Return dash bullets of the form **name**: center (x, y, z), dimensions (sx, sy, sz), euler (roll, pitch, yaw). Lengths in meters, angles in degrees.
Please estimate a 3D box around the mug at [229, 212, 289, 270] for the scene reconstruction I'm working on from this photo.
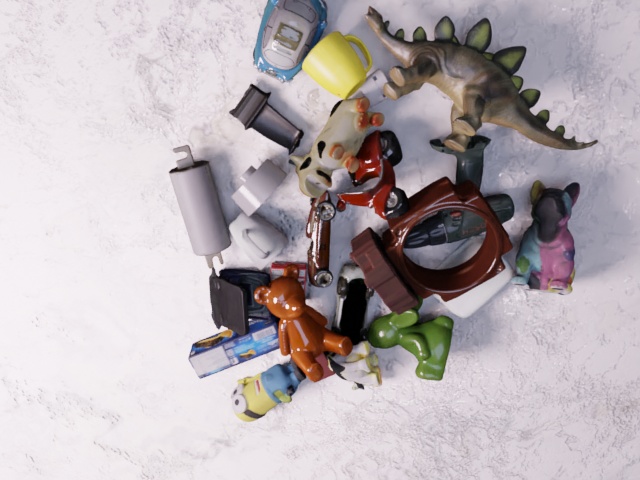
- **mug**: center (-0.127, -0.003, 1.035), dimensions (0.107, 0.109, 0.081), euler (44, 107, -3)

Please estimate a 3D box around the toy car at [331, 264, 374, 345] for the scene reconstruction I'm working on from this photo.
- **toy car**: center (0.067, 0.146, 1.124), dimensions (0.073, 0.056, 0.201), euler (2, 111, -11)

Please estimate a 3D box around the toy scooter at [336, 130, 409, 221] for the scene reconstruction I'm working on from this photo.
- **toy scooter**: center (0.088, -0.113, 0.995), dimensions (0.135, 0.184, 0.075), euler (-15, 154, 25)

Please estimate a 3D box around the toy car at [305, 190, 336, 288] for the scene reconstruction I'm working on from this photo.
- **toy car**: center (-0.002, -0.003, 1.046), dimensions (0.053, 0.089, 0.201), euler (-1, 111, -7)

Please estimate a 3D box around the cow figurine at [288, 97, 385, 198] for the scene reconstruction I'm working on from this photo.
- **cow figurine**: center (0.019, -0.167, 0.981), dimensions (0.085, 0.127, 0.195), euler (29, 89, -36)

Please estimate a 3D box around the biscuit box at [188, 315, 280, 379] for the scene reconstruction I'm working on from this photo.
- **biscuit box**: center (-0.171, 0.219, 1.130), dimensions (0.203, 0.063, 0.059), euler (-22, 109, 4)

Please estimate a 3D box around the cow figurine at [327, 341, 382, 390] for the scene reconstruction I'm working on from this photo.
- **cow figurine**: center (0.077, 0.277, 1.143), dimensions (0.098, 0.068, 0.167), euler (-13, 143, 13)

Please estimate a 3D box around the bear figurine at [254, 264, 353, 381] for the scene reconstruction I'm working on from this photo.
- **bear figurine**: center (-0.035, 0.156, 1.054), dimensions (0.120, 0.132, 0.195), euler (-34, 123, -25)

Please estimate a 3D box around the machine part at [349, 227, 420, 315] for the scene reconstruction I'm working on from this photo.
- **machine part**: center (0.123, 0.061, 1.039), dimensions (0.056, 0.179, 0.179), euler (-35, 108, 12)

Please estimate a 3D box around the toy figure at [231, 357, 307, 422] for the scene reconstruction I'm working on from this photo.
- **toy figure**: center (-0.111, 0.328, 1.165), dimensions (0.180, 0.082, 0.089), euler (-32, 106, 5)

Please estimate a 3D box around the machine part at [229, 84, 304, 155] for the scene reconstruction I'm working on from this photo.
- **machine part**: center (-0.091, -0.218, 0.992), dimensions (0.139, 0.039, 0.084), euler (38, 98, -14)

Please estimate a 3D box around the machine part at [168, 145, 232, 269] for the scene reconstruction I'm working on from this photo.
- **machine part**: center (-0.225, -0.060, 1.019), dimensions (0.079, 0.079, 0.243), euler (-12, 109, 1)

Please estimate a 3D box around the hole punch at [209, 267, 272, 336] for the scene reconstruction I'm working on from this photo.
- **hole punch**: center (-0.160, 0.117, 1.087), dimensions (0.116, 0.092, 0.142), euler (16, 119, 37)

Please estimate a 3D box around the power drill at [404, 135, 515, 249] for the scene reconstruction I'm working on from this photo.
- **power drill**: center (0.258, -0.092, 1.038), dimensions (0.232, 0.086, 0.207), euler (-9, 106, -1)

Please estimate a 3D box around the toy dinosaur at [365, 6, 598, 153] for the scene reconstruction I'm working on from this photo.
- **toy dinosaur**: center (0.275, -0.259, 0.929), dimensions (0.471, 0.105, 0.198), euler (35, 81, -10)

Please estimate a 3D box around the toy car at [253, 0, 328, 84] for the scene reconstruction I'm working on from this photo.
- **toy car**: center (-0.055, -0.351, 0.912), dimensions (0.109, 0.103, 0.161), euler (25, 104, -11)

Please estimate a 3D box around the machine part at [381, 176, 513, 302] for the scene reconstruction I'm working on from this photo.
- **machine part**: center (0.234, 0.002, 0.997), dimensions (0.201, 0.087, 0.200), euler (-32, 112, 18)

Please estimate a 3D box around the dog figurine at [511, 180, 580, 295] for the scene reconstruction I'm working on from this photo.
- **dog figurine**: center (0.459, -0.006, 1.070), dimensions (0.109, 0.191, 0.219), euler (9, 85, 31)

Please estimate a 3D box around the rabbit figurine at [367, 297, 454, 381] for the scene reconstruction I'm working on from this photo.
- **rabbit figurine**: center (0.184, 0.200, 1.121), dimensions (0.170, 0.121, 0.158), euler (11, 116, 7)
